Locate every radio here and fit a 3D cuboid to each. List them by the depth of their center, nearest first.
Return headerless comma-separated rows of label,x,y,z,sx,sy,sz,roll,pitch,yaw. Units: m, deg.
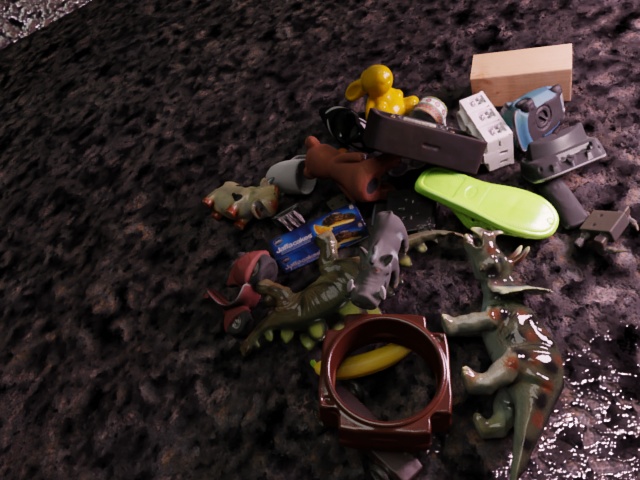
radio,0.204,-0.201,1.081,0.230,0.073,0.131,13,20,-9

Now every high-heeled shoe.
high-heeled shoe,0.052,-0.263,1.244,0.249,0.145,0.086,33,106,33

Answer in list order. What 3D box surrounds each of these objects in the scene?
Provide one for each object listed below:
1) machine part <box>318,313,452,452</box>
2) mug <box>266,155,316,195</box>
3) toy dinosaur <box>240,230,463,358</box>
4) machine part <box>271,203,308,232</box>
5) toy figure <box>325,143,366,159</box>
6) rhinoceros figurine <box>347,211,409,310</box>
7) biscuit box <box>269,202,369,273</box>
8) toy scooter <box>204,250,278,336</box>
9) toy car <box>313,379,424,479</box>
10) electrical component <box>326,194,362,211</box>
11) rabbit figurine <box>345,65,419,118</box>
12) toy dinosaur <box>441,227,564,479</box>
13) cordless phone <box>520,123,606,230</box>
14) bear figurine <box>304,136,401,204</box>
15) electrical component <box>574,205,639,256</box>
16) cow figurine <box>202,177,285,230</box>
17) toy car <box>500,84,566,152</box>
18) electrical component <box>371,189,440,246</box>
machine part,0.101,0.217,0.842,0.201,0.087,0.201,0,49,8
mug,-0.070,-0.158,1.267,0.107,0.080,0.109,2,60,34
toy dinosaur,0.043,0.089,1.021,0.471,0.105,0.199,-38,58,0
machine part,-0.065,-0.050,1.172,0.084,0.039,0.139,-22,11,-1
toy figure,0.042,-0.193,1.261,0.155,0.057,0.064,21,47,36
rhinoceros figurine,0.103,0.038,0.920,0.073,0.112,0.190,15,57,13
biscuit box,-0.002,-0.003,1.132,0.203,0.059,0.063,-25,49,2
toy scooter,-0.172,0.097,1.106,0.135,0.075,0.184,17,81,33
toy car,0.076,0.309,0.864,0.089,0.053,0.202,-30,47,-29
electrical component,0.043,-0.073,1.192,0.094,0.021,0.063,-34,49,-4
rabbit figurine,0.144,-0.344,1.263,0.122,0.173,0.163,-44,55,-9
toy dinosaur,0.305,0.176,0.839,0.192,0.131,0.405,-19,56,9
cordless phone,0.484,-0.116,1.022,0.147,0.088,0.184,-22,60,5
bear figurine,0.060,-0.155,1.164,0.132,0.120,0.196,-22,39,-33
electrical component,0.508,-0.016,0.947,0.102,0.045,0.078,-49,24,-21
cow figurine,-0.169,-0.091,1.249,0.195,0.085,0.127,17,62,42
toy car,0.436,-0.263,1.130,0.162,0.109,0.103,-38,31,-20
electrical component,0.174,-0.044,1.094,0.134,0.058,0.115,-3,51,19
